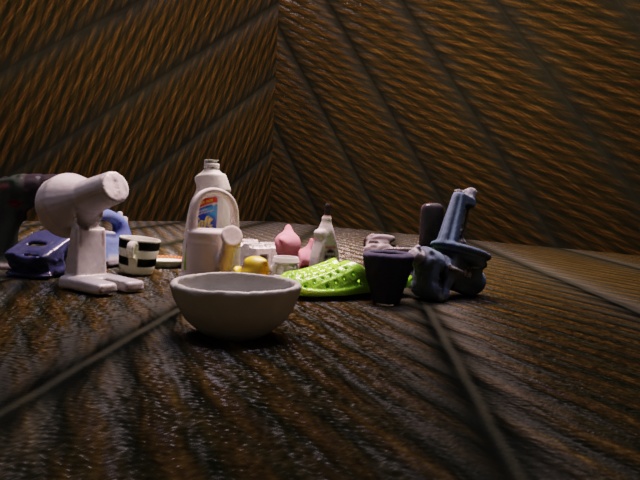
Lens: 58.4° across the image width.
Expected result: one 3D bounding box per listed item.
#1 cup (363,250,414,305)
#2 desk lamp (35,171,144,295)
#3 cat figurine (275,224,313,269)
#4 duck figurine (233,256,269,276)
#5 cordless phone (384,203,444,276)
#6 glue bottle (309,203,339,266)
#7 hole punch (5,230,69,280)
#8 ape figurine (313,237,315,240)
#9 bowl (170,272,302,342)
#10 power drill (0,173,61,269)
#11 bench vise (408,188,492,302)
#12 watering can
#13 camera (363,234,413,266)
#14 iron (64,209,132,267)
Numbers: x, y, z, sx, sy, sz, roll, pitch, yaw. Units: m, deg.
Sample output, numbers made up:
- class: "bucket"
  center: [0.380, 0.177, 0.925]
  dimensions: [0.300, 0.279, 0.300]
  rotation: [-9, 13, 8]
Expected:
- class: "cup"
  center: [0.125, 0.067, 1.042]
  dimensions: [0.091, 0.095, 0.118]
  rotation: [4, 5, 22]
- class: "desk lamp"
  center: [-0.416, -0.019, 1.042]
  dimensions: [0.202, 0.213, 0.118]
  rotation: [6, 5, 33]
- class: "cat figurine"
  center: [-0.061, 0.022, 1.373]
  dimensions: [0.128, 0.118, 0.067]
  rotation: [-1, 6, -42]
- class: "duck figurine"
  center: [-0.101, 0.069, 0.926]
  dimensions: [0.104, 0.086, 0.078]
  rotation: [5, 5, 29]
- class: "cordless phone"
  center: [0.209, 0.008, 1.282]
  dimensions: [0.147, 0.185, 0.094]
  rotation: [3, 4, 1]
- class: "glue bottle"
  center: [0.012, 0.005, 1.280]
  dimensions: [0.037, 0.173, 0.078]
  rotation: [6, 6, 39]
- class: "hole punch"
  center: [-0.560, 0.028, 1.149]
  dimensions: [0.108, 0.091, 0.101]
  rotation: [4, 5, 16]
- class: "ape figurine"
  center: [-0.004, 0.029, 1.484]
  dimensions: [0.078, 0.092, 0.076]
  rotation: [3, 4, -2]
- class: "bowl"
  center: [-0.108, 0.088, 0.741]
  dimensions: [0.167, 0.075, 0.167]
  rotation: [3, 4, 0]
- class: "power drill"
  center: [-0.656, -0.043, 1.244]
  dimensions: [0.229, 0.208, 0.075]
  rotation: [3, 4, -3]
- class: "bench vise"
  center: [0.261, 0.006, 1.110]
  dimensions: [0.121, 0.220, 0.208]
  rotation: [6, 5, 33]
- class: "watering can"
  center: [-0.188, 0.002, 1.048]
  dimensions: [0.172, 0.194, 0.101]
  rotation: [6, 6, 38]
- class: "camera"
  center: [0.175, 0.038, 1.425]
  dimensions: [0.136, 0.101, 0.143]
  rotation: [3, 4, 3]
- class: "iron"
  center: [-0.515, -0.013, 1.378]
  dimensions: [0.118, 0.141, 0.259]
  rotation: [4, 4, 13]
